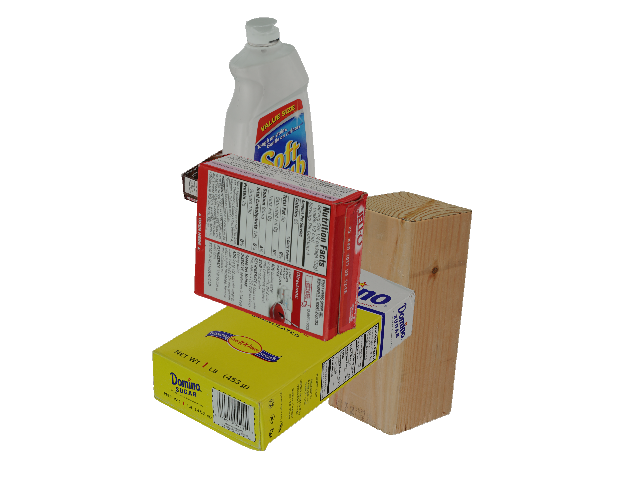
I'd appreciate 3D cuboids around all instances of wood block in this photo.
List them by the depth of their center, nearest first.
[{"bbox_3d":[0.075,0.066,1.019,0.090,0.206,0.090,-10,21,-43],"label":"wood block"}]

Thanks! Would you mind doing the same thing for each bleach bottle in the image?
[{"bbox_3d":[-0.056,-0.090,1.042,0.102,0.251,0.068,-16,31,-24],"label":"bleach bottle"}]

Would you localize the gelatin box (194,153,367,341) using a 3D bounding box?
[{"bbox_3d":[-0.021,0.002,0.538,0.089,0.073,0.030,17,25,31],"label":"gelatin box"}]

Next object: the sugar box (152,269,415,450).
[{"bbox_3d":[-0.020,0.069,0.729,0.093,0.048,0.175,21,36,30],"label":"sugar box"}]

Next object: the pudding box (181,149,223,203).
[{"bbox_3d":[-0.099,-0.074,1.296,0.090,0.039,0.113,20,39,27],"label":"pudding box"}]
